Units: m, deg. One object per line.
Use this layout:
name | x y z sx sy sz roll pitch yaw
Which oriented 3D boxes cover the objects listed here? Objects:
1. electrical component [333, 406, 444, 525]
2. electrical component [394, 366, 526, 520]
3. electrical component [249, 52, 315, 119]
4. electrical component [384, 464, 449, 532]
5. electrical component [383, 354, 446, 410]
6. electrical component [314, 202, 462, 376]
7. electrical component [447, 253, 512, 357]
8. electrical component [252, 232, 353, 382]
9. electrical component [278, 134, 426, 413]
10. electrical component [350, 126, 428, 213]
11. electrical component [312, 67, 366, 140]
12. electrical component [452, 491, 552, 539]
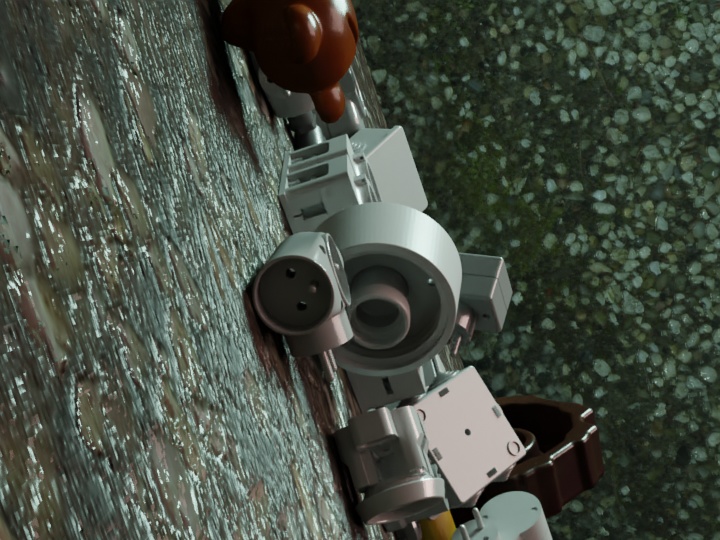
electrical component | 0.019 0.124 0.672 0.078 0.058 0.057 58 13 -67
electrical component | 0.072 0.133 0.845 0.099 0.100 0.048 58 -38 5
electrical component | -0.058 -0.154 0.819 0.079 0.043 0.077 -96 167 -63
electrical component | 0.036 0.161 0.765 0.040 0.046 0.040 -18 90 -84
electrical component | 0.048 0.113 0.928 0.061 0.062 0.096 60 13 -64
electrical component | 0.012 0.018 0.688 0.060 0.108 0.108 -84 157 -60
electrical component | 0.070 0.031 0.798 0.047 0.066 0.076 65 38 -51
electrical component | -0.027 0.023 0.598 0.077 0.044 0.079 -76 148 -79
electrical component | 0.000 0.000 0.828 0.105 0.060 0.186 -93 164 -67
electrical component | 0.008 -0.073 0.980 0.099 0.048 0.099 -45 128 -35
electrical component | -0.031 -0.164 1.022 0.054 0.059 0.095 28 45 -81
electrical component | 0.092 0.216 0.820 0.138 0.052 0.073 -42 123 -38
